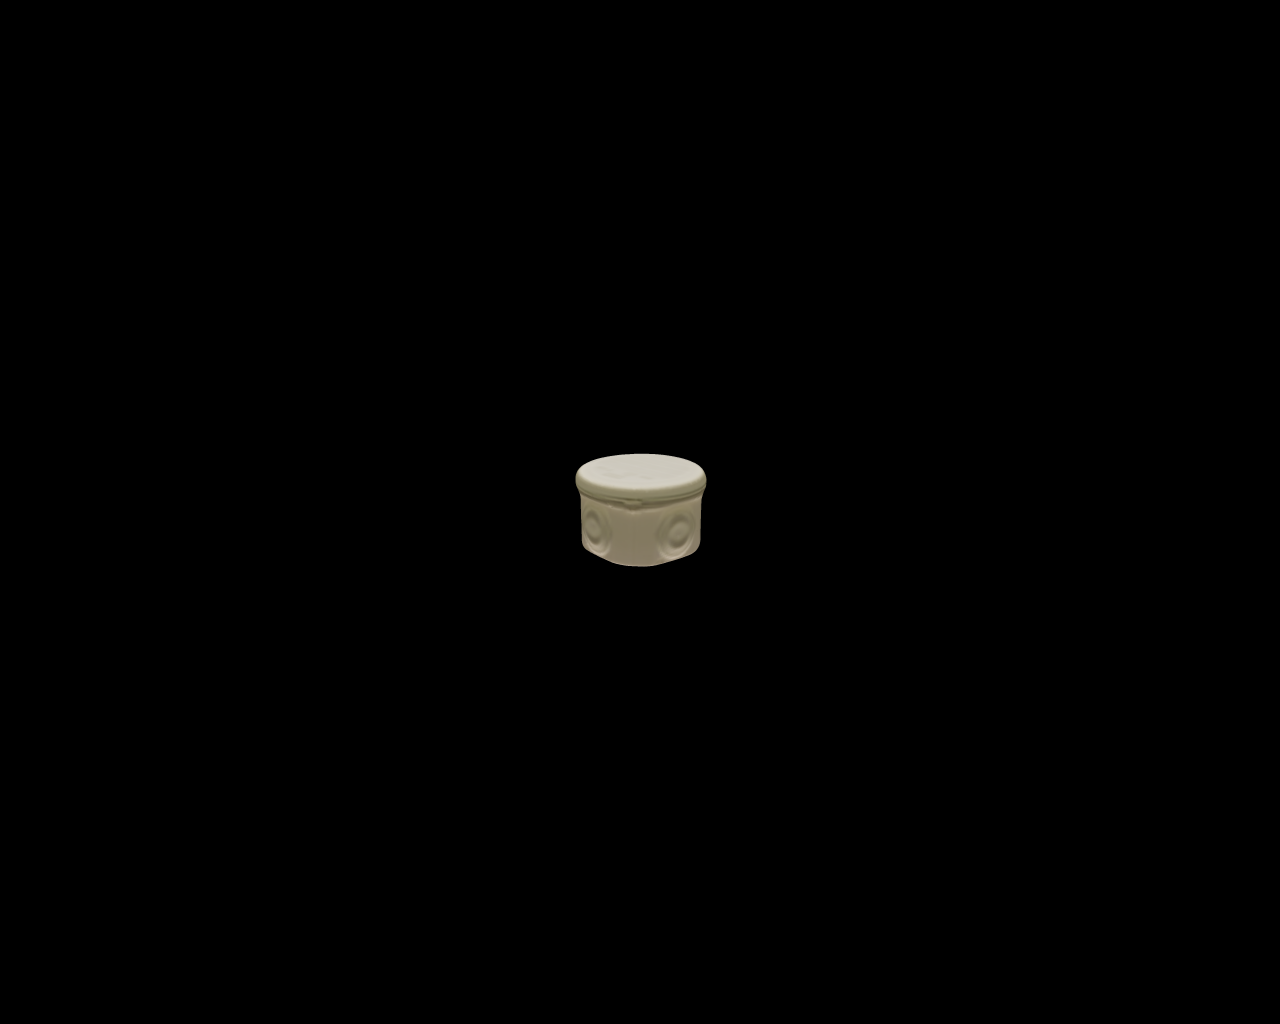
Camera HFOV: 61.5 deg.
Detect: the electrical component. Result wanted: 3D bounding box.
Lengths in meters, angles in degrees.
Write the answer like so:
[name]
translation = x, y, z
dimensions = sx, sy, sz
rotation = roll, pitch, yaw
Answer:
[electrical component]
translation = 0.001, -0.003, 0.650
dimensions = 0.080, 0.051, 0.080
rotation = 0, 18, 0
